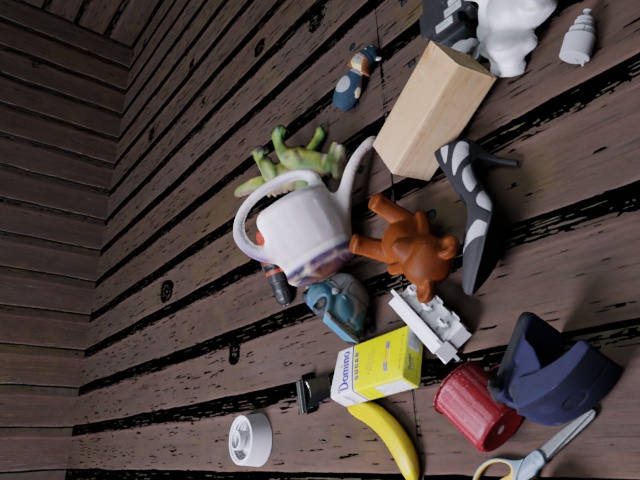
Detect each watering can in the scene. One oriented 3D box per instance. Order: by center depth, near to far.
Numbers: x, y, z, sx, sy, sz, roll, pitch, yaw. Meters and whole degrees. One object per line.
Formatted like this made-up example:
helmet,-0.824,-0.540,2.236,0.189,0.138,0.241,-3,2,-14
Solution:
watering can,0.003,-0.051,1.012,0.348,0.226,0.103,-29,-11,-3

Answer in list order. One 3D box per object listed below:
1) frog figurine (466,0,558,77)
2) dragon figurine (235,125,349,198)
frog figurine,0.305,-0.343,0.805,0.124,0.158,0.136,-29,9,-38
dragon figurine,-0.070,-0.120,1.203,0.122,0.247,0.403,7,-33,-39
